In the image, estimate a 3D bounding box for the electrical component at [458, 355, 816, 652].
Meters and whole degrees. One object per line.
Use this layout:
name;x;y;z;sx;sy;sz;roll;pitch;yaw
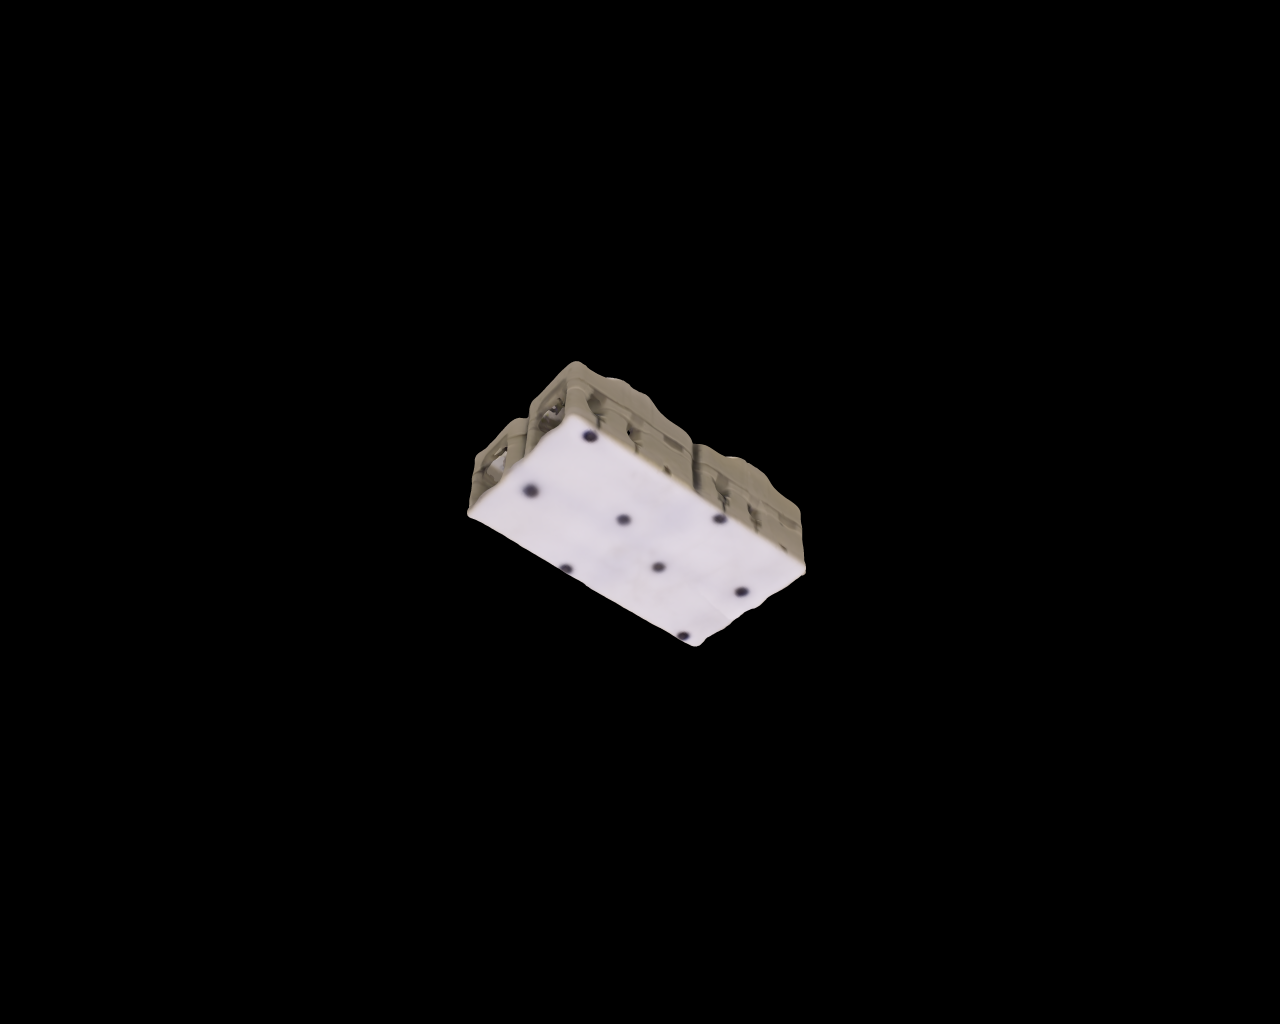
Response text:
electrical component;0.001;-0.003;0.650;0.186;0.060;0.105;32;-54;-27
